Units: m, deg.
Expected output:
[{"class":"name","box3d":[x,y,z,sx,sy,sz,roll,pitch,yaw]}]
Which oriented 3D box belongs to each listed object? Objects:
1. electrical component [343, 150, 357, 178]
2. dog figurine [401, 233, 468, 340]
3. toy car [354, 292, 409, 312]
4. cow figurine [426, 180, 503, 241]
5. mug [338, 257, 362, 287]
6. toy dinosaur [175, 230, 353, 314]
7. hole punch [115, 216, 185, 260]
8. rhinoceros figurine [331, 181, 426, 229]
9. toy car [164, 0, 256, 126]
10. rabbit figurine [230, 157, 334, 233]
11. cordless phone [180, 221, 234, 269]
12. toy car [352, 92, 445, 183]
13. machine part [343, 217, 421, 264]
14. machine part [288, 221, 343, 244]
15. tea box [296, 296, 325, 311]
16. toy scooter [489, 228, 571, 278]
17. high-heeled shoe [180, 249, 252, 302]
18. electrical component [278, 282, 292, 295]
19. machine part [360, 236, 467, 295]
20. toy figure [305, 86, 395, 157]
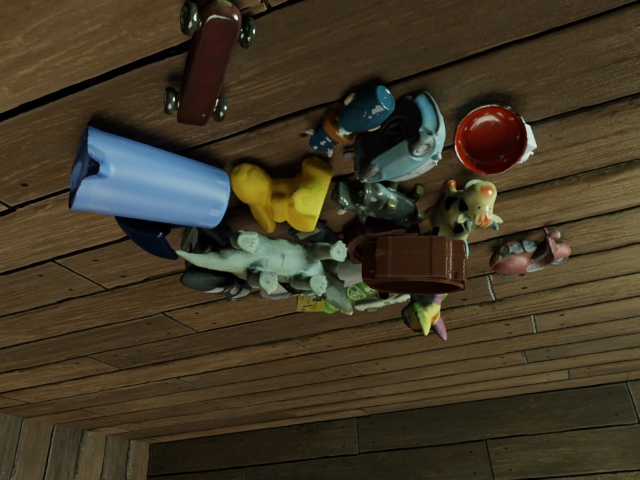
[{"class":"electrical component","box3d":[0.100,-0.139,0.930,0.102,0.045,0.078,-18,119,19]},{"class":"dog figurine","box3d":[0.259,0.109,1.204,0.108,0.219,0.191,20,144,-41]},{"class":"toy car","box3d":[0.178,0.131,1.379,0.202,0.073,0.056,-18,148,24]},{"class":"cow figurine","box3d":[0.272,-0.048,1.020,0.085,0.127,0.194,0,153,-12]},{"class":"mug","box3d":[0.073,0.072,1.265,0.107,0.081,0.109,-9,163,-4]},{"class":"toy dinosaur","box3d":[-0.094,0.043,1.034,0.405,0.131,0.192,16,169,-27]},{"class":"hole punch","box3d":[-0.334,-0.019,1.053,0.116,0.092,0.142,-2,154,5]},{"class":"rhinoceros figurine","box3d":[0.112,-0.074,1.022,0.190,0.073,0.112,13,158,-29]},{"class":"toy car","box3d":[-0.154,-0.233,0.724,0.089,0.053,0.202,-1,148,-27]},{"class":"rabbit figurine","box3d":[-0.076,-0.086,0.962,0.173,0.122,0.162,17,157,-7]},{"class":"cordless phone","box3d":[-0.190,0.004,1.136,0.184,0.089,0.146,1,151,-30]},{"class":"toy car","box3d":[0.134,-0.142,0.842,0.162,0.109,0.103,-35,136,28]},{"class":"machine part","box3d":[0.135,-0.001,1.162,0.179,0.056,0.179,-4,151,-2]},{"class":"machine part","box3d":[-0.002,-0.004,1.163,0.084,0.039,0.138,-30,140,25]},{"class":"tea box","box3d":[-0.021,0.095,1.272,0.068,0.098,0.169,0,152,-4]},{"class":"toy scooter","box3d":[0.482,0.025,1.222,0.184,0.075,0.135,-11,151,6]},{"class":"high-heeled shoe","box3d":[-0.217,0.090,1.085,0.145,0.086,0.248,-41,160,29]},{"class":"electrical component","box3d":[-0.091,0.064,1.172,0.075,0.119,0.047,-34,163,-39]},{"class":"machine part","box3d":[0.189,0.055,1.068,0.201,0.087,0.201,-1,164,15]},{"class":"toy figure","box3d":[0.044,-0.181,0.830,0.154,0.064,0.058,-24,-178,40]}]
